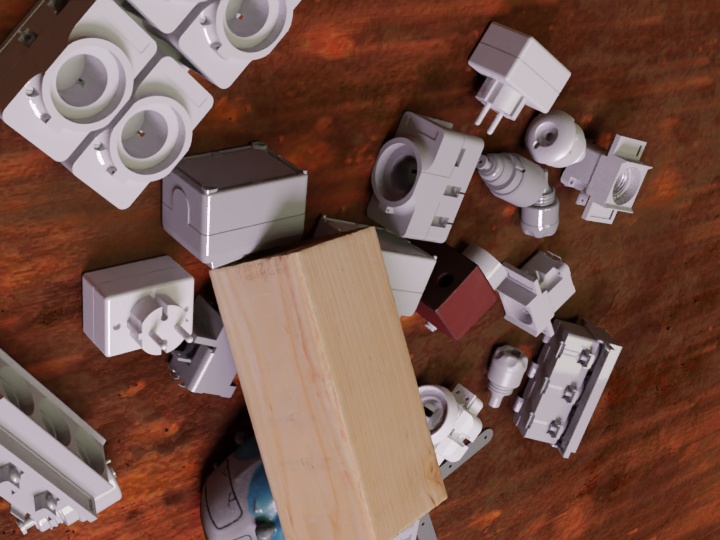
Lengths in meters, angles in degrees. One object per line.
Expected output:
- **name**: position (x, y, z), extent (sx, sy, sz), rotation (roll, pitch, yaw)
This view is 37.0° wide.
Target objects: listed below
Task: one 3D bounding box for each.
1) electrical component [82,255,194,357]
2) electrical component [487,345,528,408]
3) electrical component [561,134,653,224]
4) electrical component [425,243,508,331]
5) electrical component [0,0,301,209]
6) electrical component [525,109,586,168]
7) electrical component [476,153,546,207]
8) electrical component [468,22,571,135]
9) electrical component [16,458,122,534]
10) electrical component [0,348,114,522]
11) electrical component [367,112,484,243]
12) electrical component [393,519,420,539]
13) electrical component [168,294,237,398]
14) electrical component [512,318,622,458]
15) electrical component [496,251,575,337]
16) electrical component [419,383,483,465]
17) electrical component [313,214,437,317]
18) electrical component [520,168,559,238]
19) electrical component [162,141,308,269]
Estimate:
- **electrical component**: position (-0.141, 0.032, 0.724), extent (0.066, 0.077, 0.047), rotation (-14, 124, -35)
- **electrical component**: position (0.140, 0.106, 1.047), extent (0.035, 0.035, 0.061), rotation (-4, 120, -40)
- **electrical component**: position (0.221, -0.086, 0.976), extent (0.042, 0.064, 0.081), rotation (5, 112, -44)
- **electrical component**: position (0.087, 0.021, 0.940), extent (0.081, 0.043, 0.043), rotation (-48, 137, -6)
- **electrical component**: position (-0.125, -0.140, 0.642), extent (0.186, 0.060, 0.105), rotation (-51, 137, -3)
- **electrical component**: position (0.176, -0.110, 0.938), extent (0.062, 0.048, 0.048), rotation (17, 104, -52)
- **electrical component**: position (0.125, -0.080, 0.913), extent (0.078, 0.040, 0.040), rotation (19, 102, -46)
- **electrical component**: position (0.118, -0.145, 0.861), extent (0.066, 0.047, 0.076), rotation (26, 97, -47)
- **electrical component**: position (-0.209, 0.164, 0.774), extent (0.078, 0.040, 0.040), rotation (-30, 132, -24)
- **electrical component**: position (-0.225, 0.113, 0.709), extent (0.063, 0.078, 0.121), rotation (-29, 135, 5)
- **electrical component**: position (0.048, -0.072, 0.843), extent (0.056, 0.050, 0.089), rotation (6, 111, -43)
- **electrical component**: position (-0.002, 0.227, 0.959), extent (0.062, 0.089, 0.150), rotation (-13, 123, -36)
- **electrical component**: position (-0.106, 0.058, 0.797), extent (0.081, 0.042, 0.063), rotation (17, 107, -45)
- **electrical component**: position (0.205, 0.115, 1.084), extent (0.063, 0.078, 0.121), rotation (15, 107, -15)
- **electrical component**: position (0.166, 0.020, 1.012), extent (0.064, 0.042, 0.081), rotation (-43, 137, -17)
- **electrical component**: position (0.072, 0.139, 0.992), extent (0.078, 0.058, 0.057), rotation (-53, 140, -2)
- **electrical component**: position (0.000, 0.000, 0.838), extent (0.096, 0.062, 0.061), rotation (8, 110, -44)
- **electrical component**: position (0.161, -0.061, 0.961), extent (0.035, 0.035, 0.061), rotation (-24, 127, -29)
- **electrical component**: position (-0.081, -0.046, 0.739), extent (0.096, 0.062, 0.061), rotation (-15, 125, -34)
